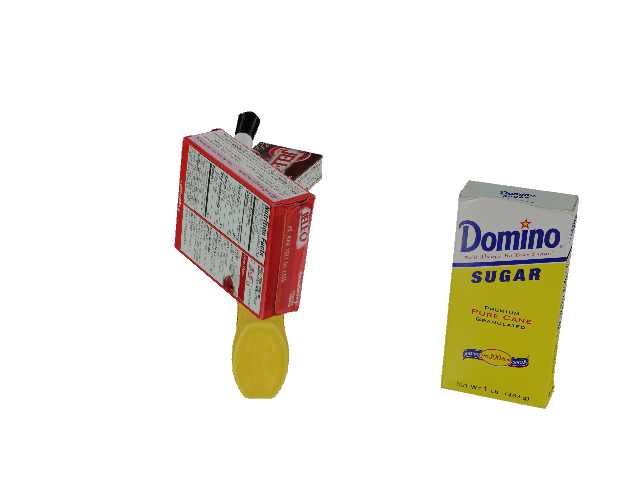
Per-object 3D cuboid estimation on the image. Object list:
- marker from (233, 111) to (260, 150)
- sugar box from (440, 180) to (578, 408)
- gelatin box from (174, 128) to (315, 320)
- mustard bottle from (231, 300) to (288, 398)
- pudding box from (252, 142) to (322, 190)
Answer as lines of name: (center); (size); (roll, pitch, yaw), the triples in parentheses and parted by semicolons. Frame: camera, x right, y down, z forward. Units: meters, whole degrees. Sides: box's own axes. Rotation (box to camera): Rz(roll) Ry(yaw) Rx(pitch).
marker: (-0.069, -0.059, 0.865); (0.020, 0.121, 0.020); (8, -37, 6)
sugar box: (0.154, 0.045, 0.878); (0.093, 0.176, 0.048); (9, 24, 17)
gelatin box: (-0.043, -0.010, 0.586); (0.030, 0.073, 0.089); (-18, 39, -37)
mustard bottle: (-0.065, 0.079, 1.151); (0.058, 0.096, 0.191); (-1, 28, -3)
pudding box: (-0.061, -0.079, 1.320); (0.090, 0.039, 0.113); (13, 34, 23)
